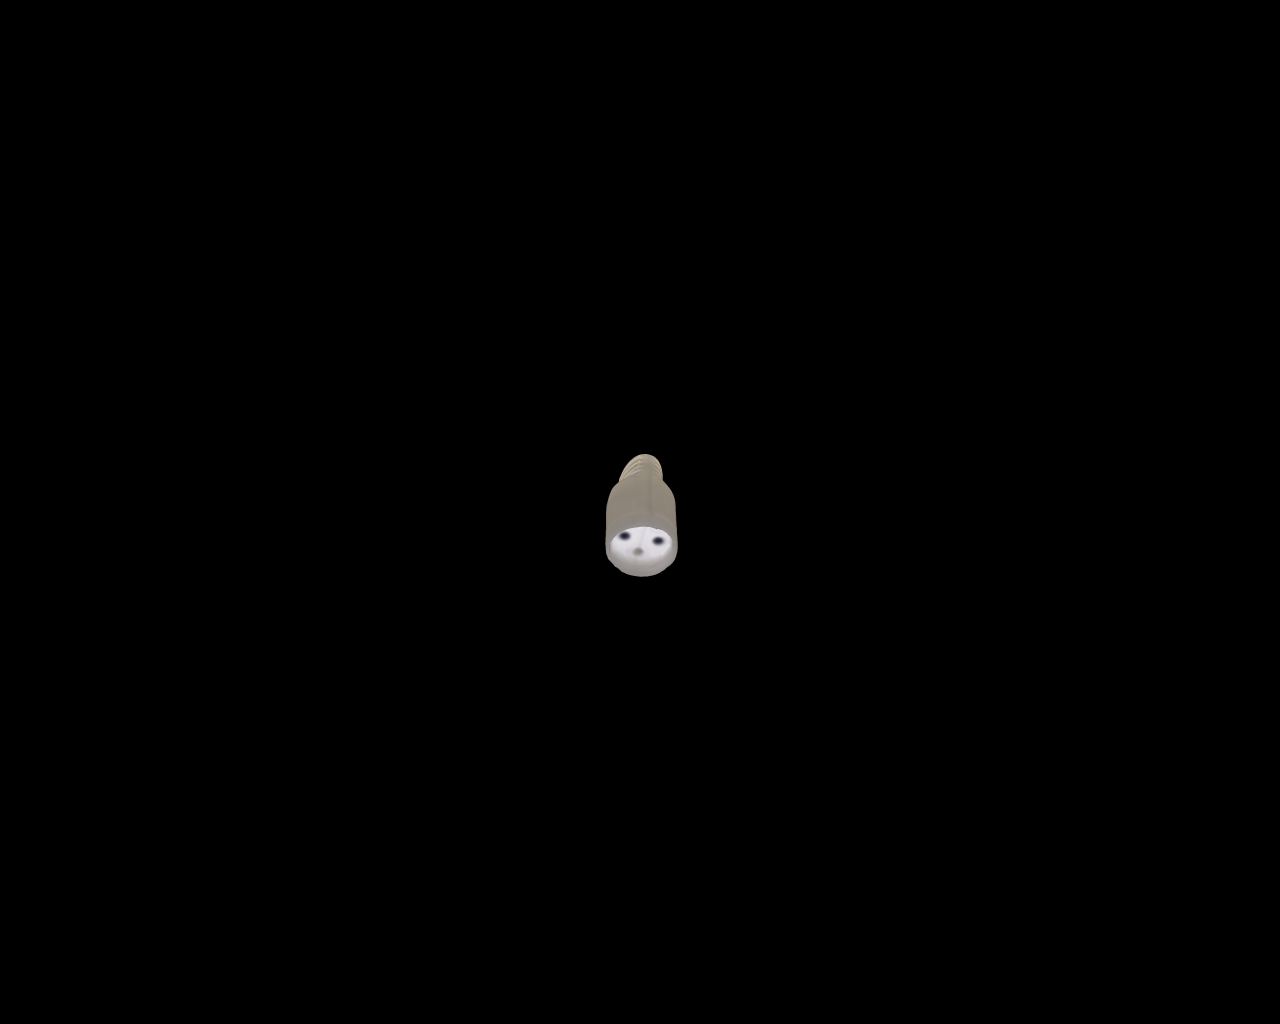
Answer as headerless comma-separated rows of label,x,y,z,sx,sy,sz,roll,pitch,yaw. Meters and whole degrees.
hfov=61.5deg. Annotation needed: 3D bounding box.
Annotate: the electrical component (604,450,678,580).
electrical component,0.001,-0.003,0.650,0.043,0.043,0.081,0,41,0
